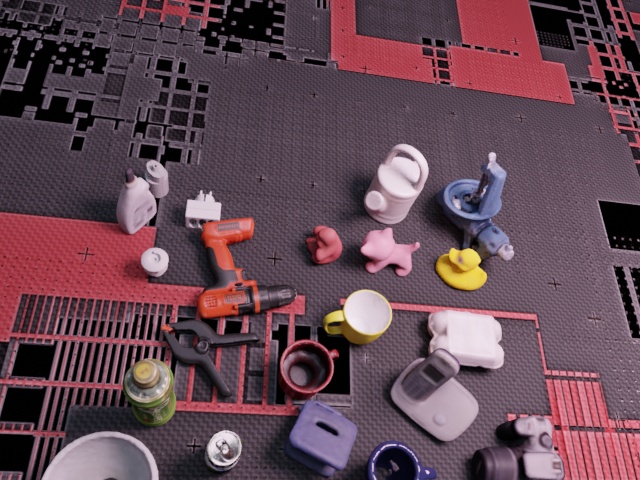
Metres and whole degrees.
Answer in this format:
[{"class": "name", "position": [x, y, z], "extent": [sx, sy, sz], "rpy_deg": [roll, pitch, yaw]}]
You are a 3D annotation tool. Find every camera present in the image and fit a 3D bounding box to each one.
[{"class": "camera", "position": [0.341, 0.380, 0.997], "extent": [0.137, 0.101, 0.143], "rpy_deg": [6, 61, -10]}]

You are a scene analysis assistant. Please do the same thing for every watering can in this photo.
[{"class": "watering can", "position": [0.158, -0.115, 1.168], "extent": [0.101, 0.194, 0.173], "rpy_deg": [23, 60, 1]}]

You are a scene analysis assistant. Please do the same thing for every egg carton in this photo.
[{"class": "egg carton", "position": [0.279, 0.192, 1.102], "extent": [0.150, 0.069, 0.107], "rpy_deg": [8, 61, -8]}]

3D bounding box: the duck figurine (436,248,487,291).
[{"class": "duck figurine", "position": [0.299, 0.053, 1.172], "extent": [0.104, 0.086, 0.077], "rpy_deg": [28, 60, 3]}]

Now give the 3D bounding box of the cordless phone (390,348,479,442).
[{"class": "cordless phone", "position": [0.213, 0.261, 0.983], "extent": [0.147, 0.185, 0.094], "rpy_deg": [36, 61, 8]}]

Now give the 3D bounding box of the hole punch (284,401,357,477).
[{"class": "hole punch", "position": [0.002, 0.325, 0.955], "extent": [0.108, 0.091, 0.101], "rpy_deg": [27, 60, 3]}]

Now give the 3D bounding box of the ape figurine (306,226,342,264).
[{"class": "ape figurine", "position": [0.010, 0.004, 1.130], "extent": [0.076, 0.092, 0.078], "rpy_deg": [22, 60, 0]}]

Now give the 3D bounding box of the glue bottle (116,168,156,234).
[{"class": "glue bottle", "position": [-0.340, -0.080, 1.048], "extent": [0.037, 0.173, 0.078], "rpy_deg": [38, 61, 9]}]

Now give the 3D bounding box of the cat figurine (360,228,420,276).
[{"class": "cat figurine", "position": [0.134, 0.017, 1.136], "extent": [0.128, 0.117, 0.067], "rpy_deg": [3, 61, -11]}]

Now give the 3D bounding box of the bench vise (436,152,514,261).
[{"class": "bench vise", "position": [0.345, -0.068, 1.170], "extent": [0.207, 0.219, 0.122], "rpy_deg": [44, 62, 12]}]

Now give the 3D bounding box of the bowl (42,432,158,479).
[{"class": "bowl", "position": [-0.327, 0.380, 0.861], "extent": [0.167, 0.074, 0.167], "rpy_deg": [5, 61, -10]}]

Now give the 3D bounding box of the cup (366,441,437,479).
[{"class": "cup", "position": [0.125, 0.387, 0.947], "extent": [0.118, 0.095, 0.091], "rpy_deg": [7, 61, -9]}]
